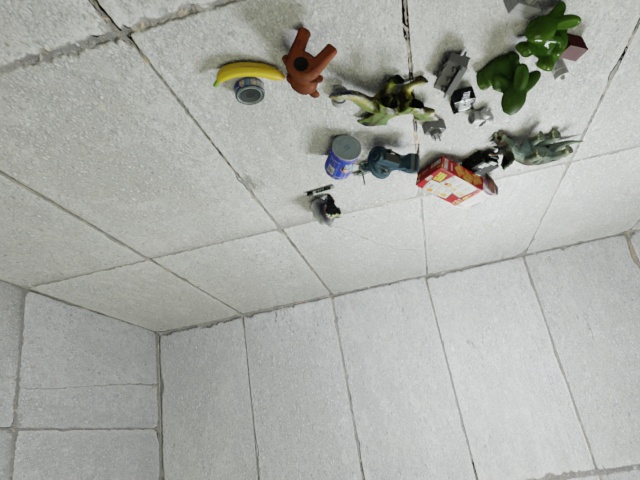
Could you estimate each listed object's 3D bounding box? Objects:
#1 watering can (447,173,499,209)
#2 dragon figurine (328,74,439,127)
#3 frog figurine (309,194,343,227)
[{"bbox_3d":[0.622,-0.223,2.220,0.344,0.106,0.221,24,141,-39],"label":"watering can"},{"bbox_3d":[0.193,-0.402,1.597,0.411,0.124,0.239,-3,165,-16],"label":"dragon figurine"},{"bbox_3d":[0.007,-0.111,2.211,0.136,0.125,0.157,39,147,-18],"label":"frog figurine"}]
